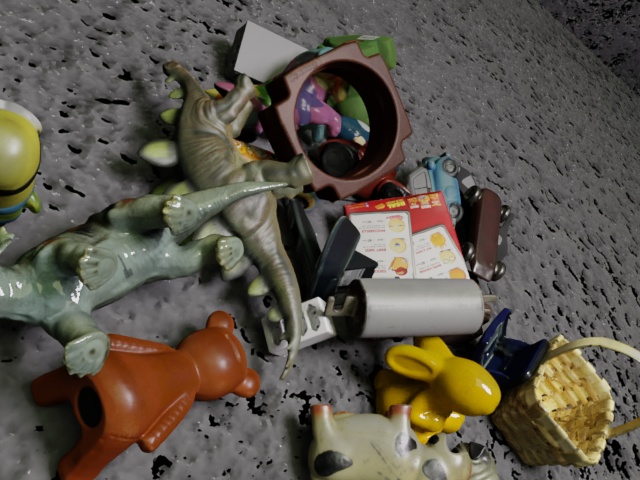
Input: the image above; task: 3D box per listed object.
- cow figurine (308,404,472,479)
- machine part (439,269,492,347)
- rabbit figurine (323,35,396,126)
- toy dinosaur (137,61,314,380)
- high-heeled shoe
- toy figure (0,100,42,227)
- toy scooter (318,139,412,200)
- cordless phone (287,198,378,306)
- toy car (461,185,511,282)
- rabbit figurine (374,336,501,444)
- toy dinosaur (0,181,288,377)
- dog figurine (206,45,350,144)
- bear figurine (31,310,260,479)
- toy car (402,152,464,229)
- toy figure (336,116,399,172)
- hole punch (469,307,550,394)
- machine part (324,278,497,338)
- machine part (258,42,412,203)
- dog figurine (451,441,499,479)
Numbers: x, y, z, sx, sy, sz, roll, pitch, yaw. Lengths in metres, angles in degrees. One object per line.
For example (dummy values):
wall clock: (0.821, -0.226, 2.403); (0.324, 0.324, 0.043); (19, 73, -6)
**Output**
cow figurine: (0.083, 0.263, 0.637); (0.195, 0.085, 0.127); (3, 66, -1)
machine part: (0.210, 0.095, 0.914); (0.179, 0.056, 0.179); (20, 49, -24)
rabbit figurine: (0.053, -0.288, 1.013); (0.159, 0.170, 0.121); (12, 35, 24)
toy dinosaur: (-0.113, -0.058, 0.704); (0.198, 0.105, 0.471); (-29, 74, -13)
high-heeled shoe: (0.277, -0.054, 1.083); (0.249, 0.086, 0.145); (37, 74, 14)
toy figure: (-0.320, -0.065, 0.533); (0.082, 0.180, 0.089); (-16, 74, -41)
toy scooter: (0.085, -0.122, 0.955); (0.184, 0.075, 0.135); (32, 22, 2)
cordless phone: (-0.002, -0.003, 0.760); (0.089, 0.146, 0.184); (-13, 61, -19)
toy car: (0.297, -0.011, 0.983); (0.089, 0.053, 0.202); (30, 55, -18)
rabbit figurine: (0.159, 0.199, 0.718); (0.122, 0.173, 0.162); (-19, 78, -40)
toy dinosaur: (-0.220, 0.014, 0.555); (0.405, 0.192, 0.131); (-31, 124, -50)
dog figurine: (-0.069, -0.239, 0.869); (0.219, 0.109, 0.191); (9, 94, -26)
bear figurine: (-0.169, 0.150, 0.564); (0.196, 0.132, 0.120); (-7, 65, -60)
toy car: (0.202, -0.083, 1.012); (0.103, 0.109, 0.161); (2, 69, -10)
toy figure: (0.093, -0.178, 1.014); (0.154, 0.058, 0.064); (27, 45, -19)
hole punch: (0.286, 0.185, 0.865); (0.092, 0.115, 0.142); (43, 45, 9)
machine part: (0.122, 0.088, 0.698); (0.243, 0.079, 0.079); (0, 59, -19)
machine part: (0.024, -0.174, 0.809); (0.201, 0.087, 0.200); (-32, 108, -19)
dog figurine: (0.229, 0.384, 0.704); (0.191, 0.121, 0.172); (-73, 146, -60)
